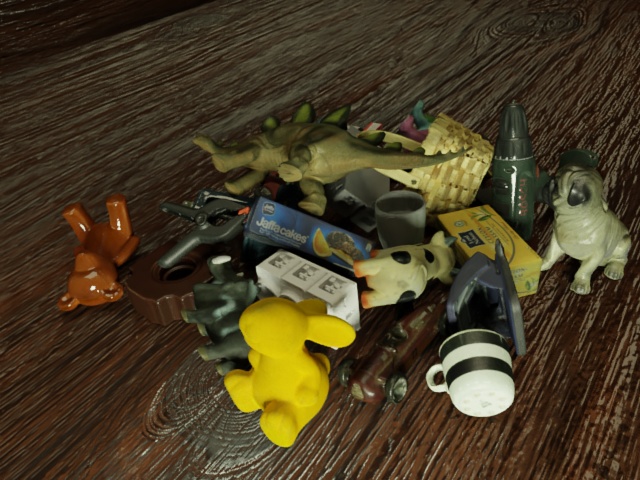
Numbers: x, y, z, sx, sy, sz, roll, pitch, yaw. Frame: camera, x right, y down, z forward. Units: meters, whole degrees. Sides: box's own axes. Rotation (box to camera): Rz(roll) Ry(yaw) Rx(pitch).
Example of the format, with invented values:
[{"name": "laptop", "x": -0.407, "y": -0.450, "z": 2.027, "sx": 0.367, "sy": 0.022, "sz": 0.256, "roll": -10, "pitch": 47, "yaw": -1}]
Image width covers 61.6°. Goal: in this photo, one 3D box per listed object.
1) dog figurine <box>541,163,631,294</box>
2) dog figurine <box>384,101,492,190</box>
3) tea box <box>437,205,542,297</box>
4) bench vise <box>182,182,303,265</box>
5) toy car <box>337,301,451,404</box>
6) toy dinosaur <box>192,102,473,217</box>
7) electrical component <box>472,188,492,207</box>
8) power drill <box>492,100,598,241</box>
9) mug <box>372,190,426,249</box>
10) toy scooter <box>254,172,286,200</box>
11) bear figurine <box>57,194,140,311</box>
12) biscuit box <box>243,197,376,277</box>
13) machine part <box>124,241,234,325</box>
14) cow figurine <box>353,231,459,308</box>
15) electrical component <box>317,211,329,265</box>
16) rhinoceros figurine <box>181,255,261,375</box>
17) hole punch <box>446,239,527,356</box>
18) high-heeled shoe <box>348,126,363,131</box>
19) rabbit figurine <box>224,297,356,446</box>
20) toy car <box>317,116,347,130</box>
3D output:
[{"name": "dog figurine", "x": 0.412, "y": -0.039, "z": 0.806, "sx": 0.172, "sy": 0.190, "sz": 0.121, "roll": -31, "pitch": 41, "yaw": -32}, {"name": "dog figurine", "x": 0.245, "y": -0.166, "z": 1.104, "sx": 0.219, "sy": 0.191, "sz": 0.108, "roll": 39, "pitch": 43, "yaw": 3}, {"name": "tea box", "x": 0.263, "y": 0.019, "z": 0.856, "sx": 0.098, "sy": 0.068, "sz": 0.170, "roll": -13, "pitch": 36, "yaw": -9}, {"name": "bench vise", "x": -0.120, "y": -0.049, "z": 0.959, "sx": 0.241, "sy": 0.128, "sz": 0.224, "roll": 14, "pitch": 57, "yaw": -2}, {"name": "toy car", "x": 0.107, "y": 0.138, "z": 0.718, "sx": 0.089, "sy": 0.053, "sz": 0.202, "roll": 6, "pitch": 35, "yaw": 45}, {"name": "toy dinosaur", "x": -0.005, "y": -0.142, "z": 0.875, "sx": 0.472, "sy": 0.104, "sz": 0.198, "roll": 14, "pitch": 53, "yaw": 23}, {"name": "electrical component", "x": 0.319, "y": -0.073, "z": 1.017, "sx": 0.094, "sy": 0.021, "sz": 0.063, "roll": -12, "pitch": 36, "yaw": -9}, {"name": "power drill", "x": 0.379, "y": -0.117, "z": 0.913, "sx": 0.207, "sy": 0.231, "sz": 0.086, "roll": -8, "pitch": 17, "yaw": -34}, {"name": "mug", "x": 0.127, "y": -0.022, "z": 0.905, "sx": 0.081, "sy": 0.107, "sz": 0.110, "roll": -29, "pitch": 36, "yaw": -30}, {"name": "toy scooter", "x": -0.067, "y": -0.128, "z": 1.121, "sx": 0.135, "sy": 0.075, "sz": 0.184, "roll": -8, "pitch": 38, "yaw": 1}, {"name": "bear figurine", "x": -0.389, "y": 0.022, "z": 0.923, "sx": 0.120, "sy": 0.131, "sz": 0.196, "roll": -11, "pitch": 29, "yaw": 3}, {"name": "biscuit box", "x": -0.017, "y": -0.002, "z": 0.847, "sx": 0.203, "sy": 0.059, "sz": 0.063, "roll": 21, "pitch": -11, "yaw": -13}, {"name": "machine part", "x": -0.233, "y": 0.063, "z": 0.895, "sx": 0.179, "sy": 0.055, "sz": 0.179, "roll": -6, "pitch": 35, "yaw": 4}, {"name": "cow figurine", "x": 0.138, "y": 0.039, "z": 0.798, "sx": 0.127, "sy": 0.085, "sz": 0.195, "roll": -8, "pitch": 4, "yaw": 23}, {"name": "electrical component", "x": -0.001, "y": -0.001, "z": 0.906, "sx": 0.078, "sy": 0.102, "sz": 0.045, "roll": -39, "pitch": 7, "yaw": -39}, {"name": "rhinoceros figurine", "x": -0.134, "y": 0.099, "z": 0.769, "sx": 0.112, "sy": 0.073, "sz": 0.190, "roll": -29, "pitch": 48, "yaw": 1}, {"name": "hole punch", "x": 0.220, "y": 0.086, "z": 0.721, "sx": 0.092, "sy": 0.142, "sz": 0.116, "roll": -12, "pitch": 35, "yaw": 19}, {"name": "high-heeled shoe", "x": -0.013, "y": -0.225, "z": 1.253, "sx": 0.249, "sy": 0.086, "sz": 0.145, "roll": -1, "pitch": 27, "yaw": 8}, {"name": "rabbit figurine", "x": -0.037, "y": 0.137, "z": 0.652, "sx": 0.162, "sy": 0.173, "sz": 0.122, "roll": -28, "pitch": 36, "yaw": -20}, {"name": "toy car", "x": 0.027, "y": -0.175, "z": 1.137, "sx": 0.103, "sy": 0.161, "sz": 0.109, "roll": -23, "pitch": 26, "yaw": 51}]
